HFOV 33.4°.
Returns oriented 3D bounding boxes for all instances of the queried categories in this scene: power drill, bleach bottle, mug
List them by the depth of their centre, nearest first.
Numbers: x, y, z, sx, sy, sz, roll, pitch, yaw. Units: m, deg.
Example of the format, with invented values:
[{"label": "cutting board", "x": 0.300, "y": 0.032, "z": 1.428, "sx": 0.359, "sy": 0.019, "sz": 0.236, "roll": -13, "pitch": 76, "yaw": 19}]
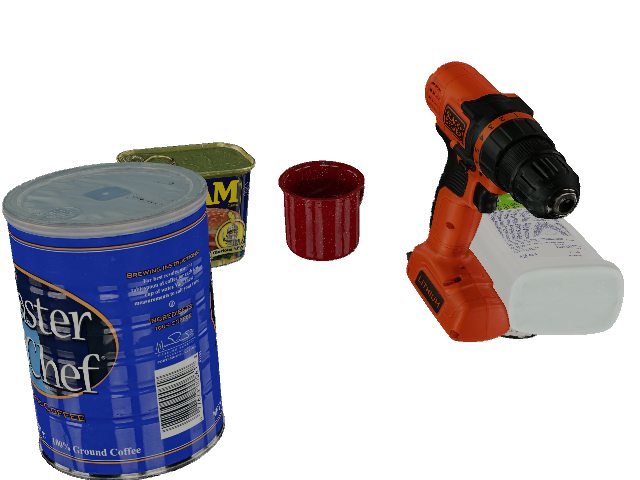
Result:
[{"label": "power drill", "x": 0.123, "y": -0.018, "z": 0.799, "sx": 0.057, "sy": 0.188, "sz": 0.184, "roll": -5, "pitch": 36, "yaw": -18}, {"label": "bleach bottle", "x": 0.188, "y": -0.004, "z": 0.989, "sx": 0.102, "sy": 0.068, "sz": 0.251, "roll": -1, "pitch": 26, "yaw": -6}, {"label": "mug", "x": 0.009, "y": -0.036, "z": 1.174, "sx": 0.093, "sy": 0.081, "sz": 0.117, "roll": 20, "pitch": 37, "yaw": 31}]

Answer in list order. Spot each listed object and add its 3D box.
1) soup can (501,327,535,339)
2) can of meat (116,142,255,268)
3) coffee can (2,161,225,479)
[{"label": "soup can", "x": 0.231, "y": 0.058, "z": 1.269, "sx": 0.068, "sy": 0.102, "sz": 0.068, "roll": 2, "pitch": 15, "yaw": -1}, {"label": "can of meat", "x": -0.105, "y": -0.024, "z": 0.822, "sx": 0.101, "sy": 0.084, "sz": 0.057, "roll": -8, "pitch": 28, "yaw": -27}, {"label": "coffee can", "x": -0.106, "y": 0.040, "z": 0.564, "sx": 0.103, "sy": 0.140, "sz": 0.103, "roll": -2, "pitch": 21, "yaw": 1}]
